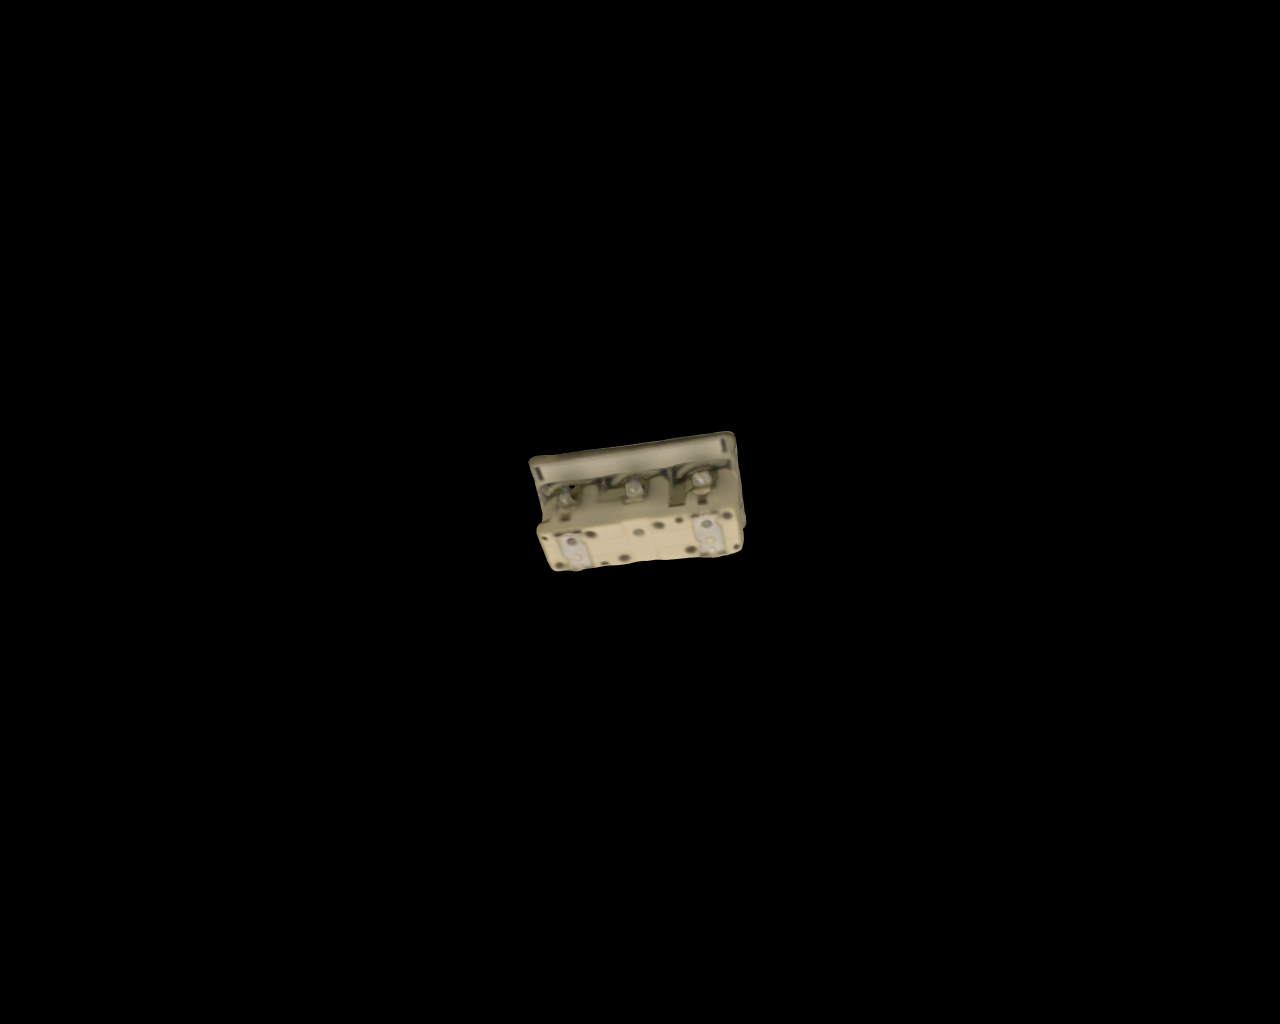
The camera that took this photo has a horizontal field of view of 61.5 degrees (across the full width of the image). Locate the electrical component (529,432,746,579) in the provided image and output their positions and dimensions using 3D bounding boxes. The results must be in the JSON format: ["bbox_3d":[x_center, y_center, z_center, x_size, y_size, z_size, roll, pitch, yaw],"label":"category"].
[{"bbox_3d":[0.001,-0.003,0.650,0.121,0.063,0.078,-6,-43,7],"label":"electrical component"}]
